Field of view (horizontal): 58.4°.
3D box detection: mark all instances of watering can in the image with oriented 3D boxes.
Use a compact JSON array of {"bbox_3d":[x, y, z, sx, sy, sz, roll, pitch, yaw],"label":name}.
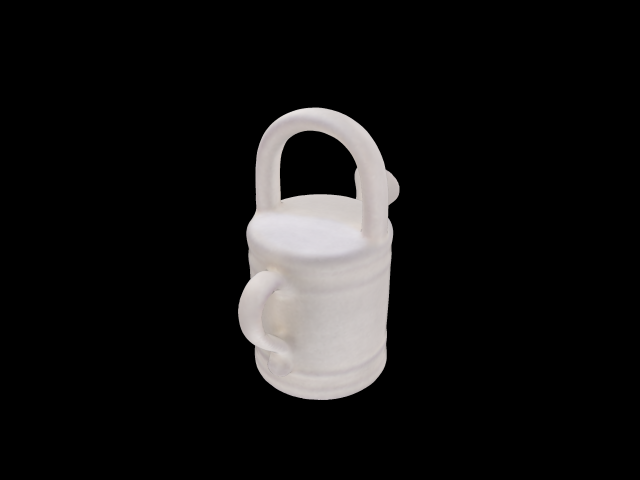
[{"bbox_3d":[0.002,0.001,0.401,0.100,0.194,0.173,4,29,8],"label":"watering can"}]
